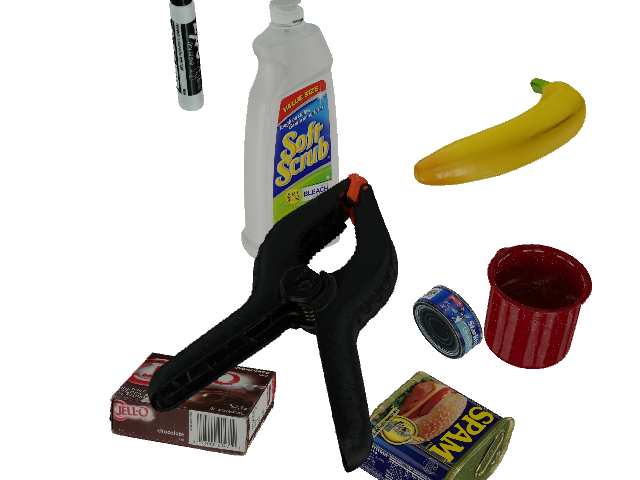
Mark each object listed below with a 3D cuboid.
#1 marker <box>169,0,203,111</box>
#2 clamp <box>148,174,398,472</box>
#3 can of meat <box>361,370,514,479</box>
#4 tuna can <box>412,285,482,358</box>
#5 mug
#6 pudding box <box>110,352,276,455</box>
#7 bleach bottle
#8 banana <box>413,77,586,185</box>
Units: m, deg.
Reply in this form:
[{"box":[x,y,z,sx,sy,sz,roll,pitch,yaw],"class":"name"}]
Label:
[{"box":[-0.094,-0.141,0.745,0.020,0.020,0.121,0,-41,-1],"class":"marker"},{"box":[0.001,0.040,0.565,0.120,0.171,0.039,25,-26,18],"class":"clamp"},{"box":[0.086,0.155,0.819,0.084,0.057,0.101,28,39,28],"class":"can of meat"},{"box":[0.149,0.098,1.264,0.033,0.086,0.086,-35,15,-23],"class":"tuna can"},{"box":[0.190,0.056,0.988,0.093,0.081,0.117,-13,42,-18],"class":"mug"},{"box":[-0.100,0.130,0.860,0.113,0.039,0.090,9,19,10],"class":"pudding box"},{"box":[-0.034,-0.107,1.034,0.102,0.251,0.068,-15,31,-21],"class":"bleach bottle"},{"box":[0.148,-0.080,0.794,0.070,0.037,0.197,-1,22,41],"class":"banana"}]
